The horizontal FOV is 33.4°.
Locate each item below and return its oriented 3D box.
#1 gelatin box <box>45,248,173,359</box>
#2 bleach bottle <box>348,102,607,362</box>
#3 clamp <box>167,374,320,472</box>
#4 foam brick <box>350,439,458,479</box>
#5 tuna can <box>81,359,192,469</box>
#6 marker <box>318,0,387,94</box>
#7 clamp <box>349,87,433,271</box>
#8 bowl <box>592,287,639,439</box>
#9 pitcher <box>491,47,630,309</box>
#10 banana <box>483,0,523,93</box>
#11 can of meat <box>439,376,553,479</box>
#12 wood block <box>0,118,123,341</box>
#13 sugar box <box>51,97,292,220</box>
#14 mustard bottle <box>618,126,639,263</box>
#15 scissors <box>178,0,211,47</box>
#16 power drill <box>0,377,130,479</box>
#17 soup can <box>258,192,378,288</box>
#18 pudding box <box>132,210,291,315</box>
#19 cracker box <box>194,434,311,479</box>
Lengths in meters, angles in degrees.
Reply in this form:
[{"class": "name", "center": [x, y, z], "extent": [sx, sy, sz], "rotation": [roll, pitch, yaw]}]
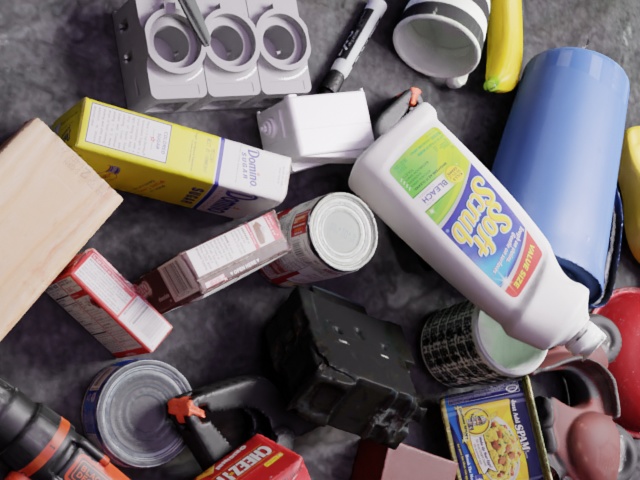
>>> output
[{"class": "gelatin box", "center": [-0.163, 0.049, 0.814], "extent": [0.089, 0.073, 0.030], "rotation": [47, 61, -15]}, {"class": "bleach bottle", "center": [0.145, 0.000, 0.911], "extent": [0.251, 0.068, 0.102], "rotation": [44, 69, 12]}, {"class": "clamp", "center": [-0.034, 0.159, 0.875], "extent": [0.209, 0.036, 0.164], "rotation": [38, 61, -35]}, {"class": "foam brick", "center": [0.072, 0.209, 0.938], "extent": [0.078, 0.051, 0.053], "rotation": [25, 71, -25]}, {"class": "tuna can", "center": [-0.140, 0.135, 0.835], "extent": [0.086, 0.034, 0.086], "rotation": [5, 80, -30]}, {"class": "marker", "center": [0.030, -0.179, 1.001], "extent": [0.020, 0.020, 0.121], "rotation": [38, 65, -20]}, {"class": "clamp", "center": [0.062, -0.062, 0.989], "extent": [0.120, 0.039, 0.171], "rotation": [11, 73, -34]}, {"class": "bowl", "center": [0.351, 0.126, 1.116], "extent": [0.161, 0.055, 0.162], "rotation": [6, 79, -30]}, {"class": "pitcher", "center": [0.235, -0.057, 1.043], "extent": [0.145, 0.149, 0.242], "rotation": [13, 66, 13]}, {"class": "banana", "center": [0.186, -0.227, 1.079], "extent": [0.037, 0.069, 0.198], "rotation": [-1, 71, 12]}, {"class": "can of meat", "center": [0.160, 0.183, 0.970], "extent": [0.084, 0.057, 0.102], "rotation": [-13, 87, 8]}, {"class": "wood block", "center": [-0.248, 0.021, 0.758], "extent": [0.090, 0.091, 0.206], "rotation": [45, 63, -16]}, {"class": "sugar box", "center": [-0.121, -0.060, 0.847], "extent": [0.176, 0.093, 0.048], "rotation": [17, 74, -27]}, {"class": "mustard bottle", "center": [0.370, -0.028, 1.153], "extent": [0.096, 0.058, 0.191], "rotation": [-5, 85, -32]}, {"class": "scissors", "center": [-0.115, -0.241, 0.886], "extent": [0.096, 0.016, 0.202], "rotation": [-22, 69, -44]}, {"class": "power drill", "center": [-0.229, 0.210, 0.755], "extent": [0.184, 0.057, 0.187], "rotation": [44, 63, -17]}, {"class": "soup can", "center": [-0.006, 0.001, 0.899], "extent": [0.068, 0.102, 0.068], "rotation": [6, 78, -29]}, {"class": "pudding box", "center": [-0.087, 0.021, 0.841], "extent": [0.089, 0.114, 0.039], "rotation": [-28, 93, -32]}, {"class": "cracker box", "center": [-0.057, 0.282, 0.801], "extent": [0.164, 0.072, 0.213], "rotation": [-32, 115, -28]}]
